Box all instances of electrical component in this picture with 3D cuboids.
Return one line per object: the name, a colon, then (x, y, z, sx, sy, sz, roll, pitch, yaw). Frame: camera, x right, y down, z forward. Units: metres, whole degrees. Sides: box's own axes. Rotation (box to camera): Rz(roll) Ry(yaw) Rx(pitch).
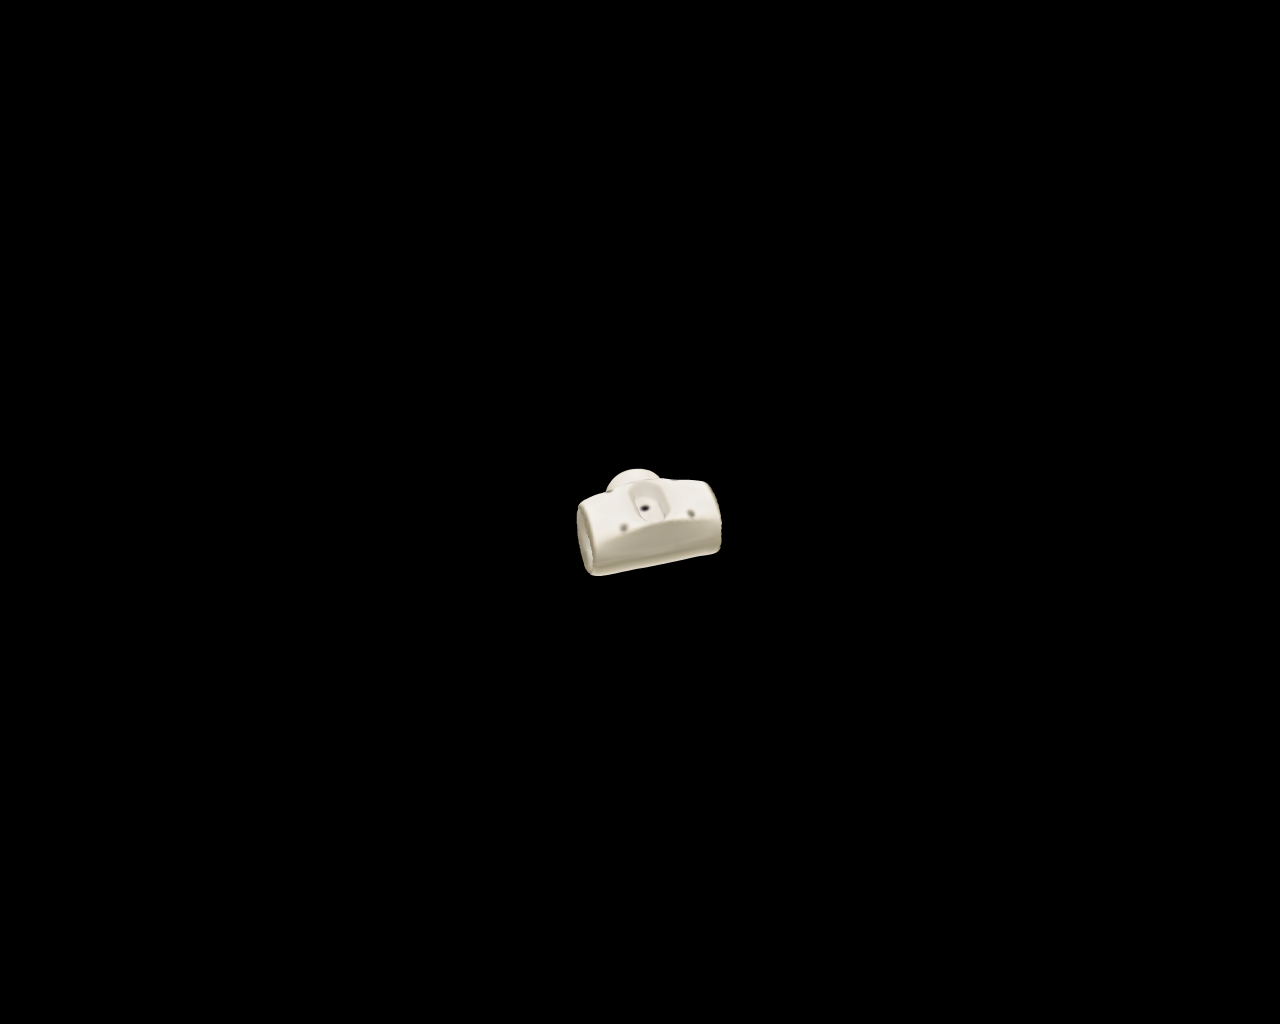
electrical component: (0.001, -0.003, 0.650, 0.077, 0.043, 0.079, -10, 43, -11)
